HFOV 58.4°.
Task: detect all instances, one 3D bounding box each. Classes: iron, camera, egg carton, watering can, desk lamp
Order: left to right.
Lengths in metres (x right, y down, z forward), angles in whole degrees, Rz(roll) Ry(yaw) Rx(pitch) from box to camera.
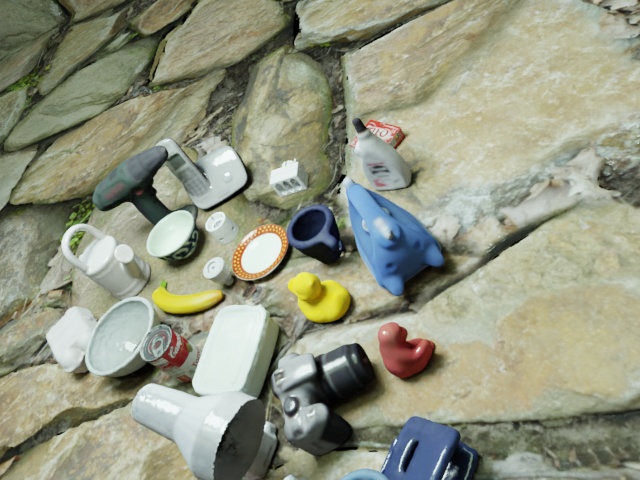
[{"bbox_3d":[-0.512,0.209,1.210,0.107,0.070,0.149,-49,44,-9],"label":"egg carton"},{"bbox_3d":[-0.458,0.038,1.221,0.172,0.195,0.101,-21,47,19],"label":"watering can"},{"bbox_3d":[-0.150,0.274,0.805,0.202,0.214,0.118,5,59,37],"label":"desk lamp"},{"bbox_3d":[0.007,0.213,0.829,0.136,0.101,0.143,-28,45,12],"label":"camera"},{"bbox_3d":[0.090,-0.035,0.943,0.118,0.142,0.257,-37,43,4],"label":"iron"}]

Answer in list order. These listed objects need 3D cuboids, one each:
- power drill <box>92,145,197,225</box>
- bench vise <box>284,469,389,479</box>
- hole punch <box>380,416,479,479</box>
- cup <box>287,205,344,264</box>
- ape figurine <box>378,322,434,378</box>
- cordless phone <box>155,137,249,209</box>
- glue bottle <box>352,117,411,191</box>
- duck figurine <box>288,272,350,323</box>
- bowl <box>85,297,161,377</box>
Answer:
[{"bbox_3d":[-0.371,-0.099,1.262,0.229,0.209,0.075,-20,47,20],"label":"power drill"},{"bbox_3d":[0.064,0.311,0.624,0.206,0.220,0.121,-5,54,31],"label":"bench vise"},{"bbox_3d":[0.124,0.278,0.704,0.100,0.091,0.109,13,64,40],"label":"hole punch"},{"bbox_3d":[0.009,0.004,1.001,0.092,0.095,0.117,-48,44,-8],"label":"cup"},{"bbox_3d":[0.113,0.149,0.815,0.076,0.092,0.077,-48,44,-8],"label":"ape figurine"},{"bbox_3d":[-0.258,-0.168,1.257,0.147,0.186,0.094,-32,44,9],"label":"cordless phone"},{"bbox_3d":[0.097,-0.153,1.011,0.078,0.174,0.037,-8,52,30],"label":"glue bottle"},{"bbox_3d":[-0.007,0.088,0.951,0.104,0.086,0.077,8,61,38],"label":"duck figurine"},{"bbox_3d":[-0.369,0.199,1.118,0.167,0.075,0.167,-18,48,22],"label":"bowl"}]
